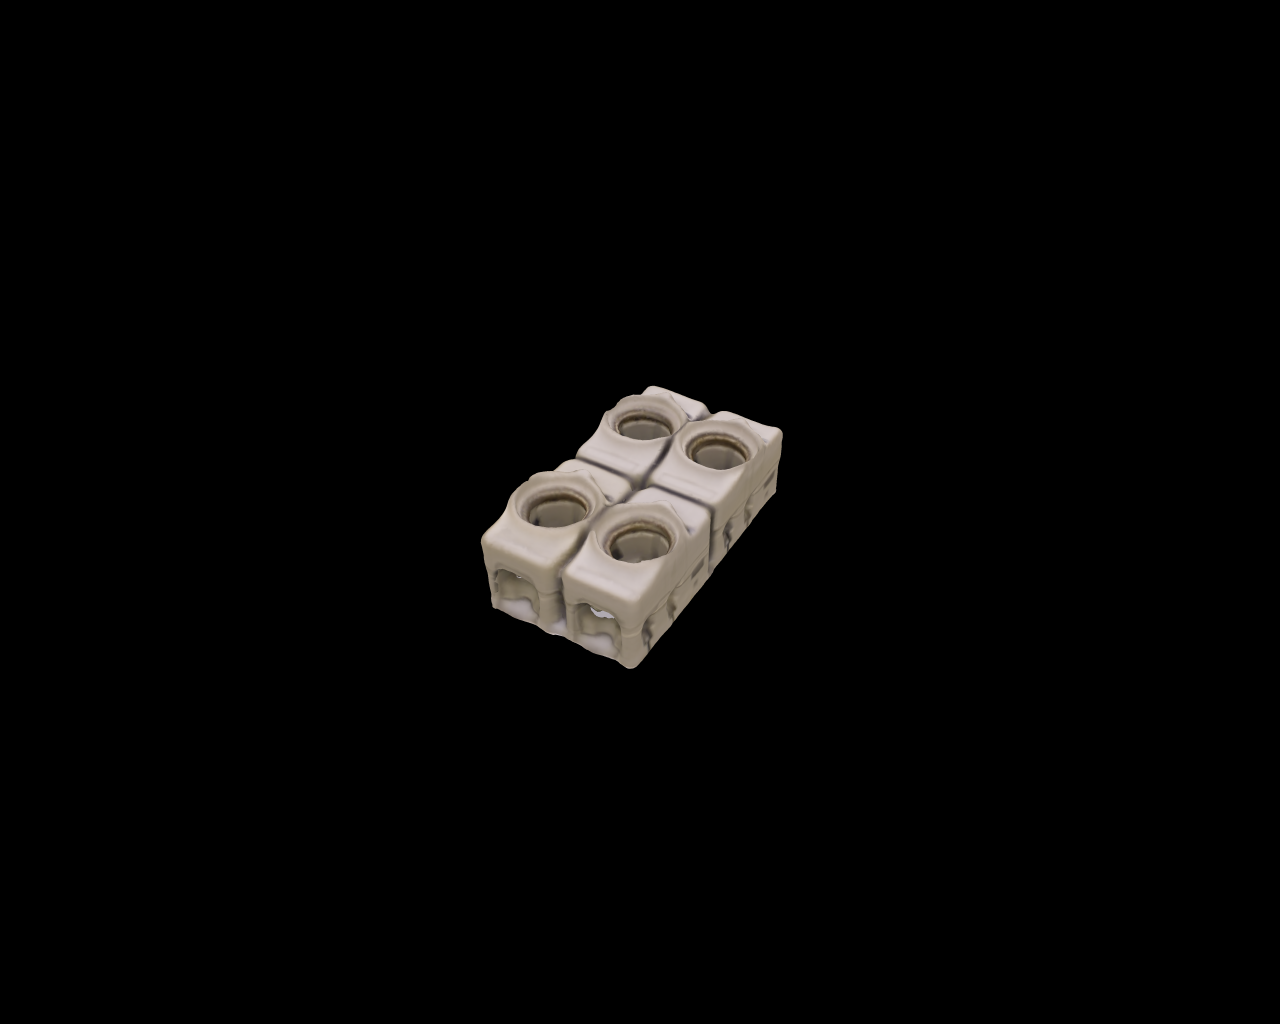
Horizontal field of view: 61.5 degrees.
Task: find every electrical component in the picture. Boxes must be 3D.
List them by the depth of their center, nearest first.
[{"bbox_3d":[0.001,-0.003,0.650,0.105,0.060,0.186,22,45,23],"label":"electrical component"}]
